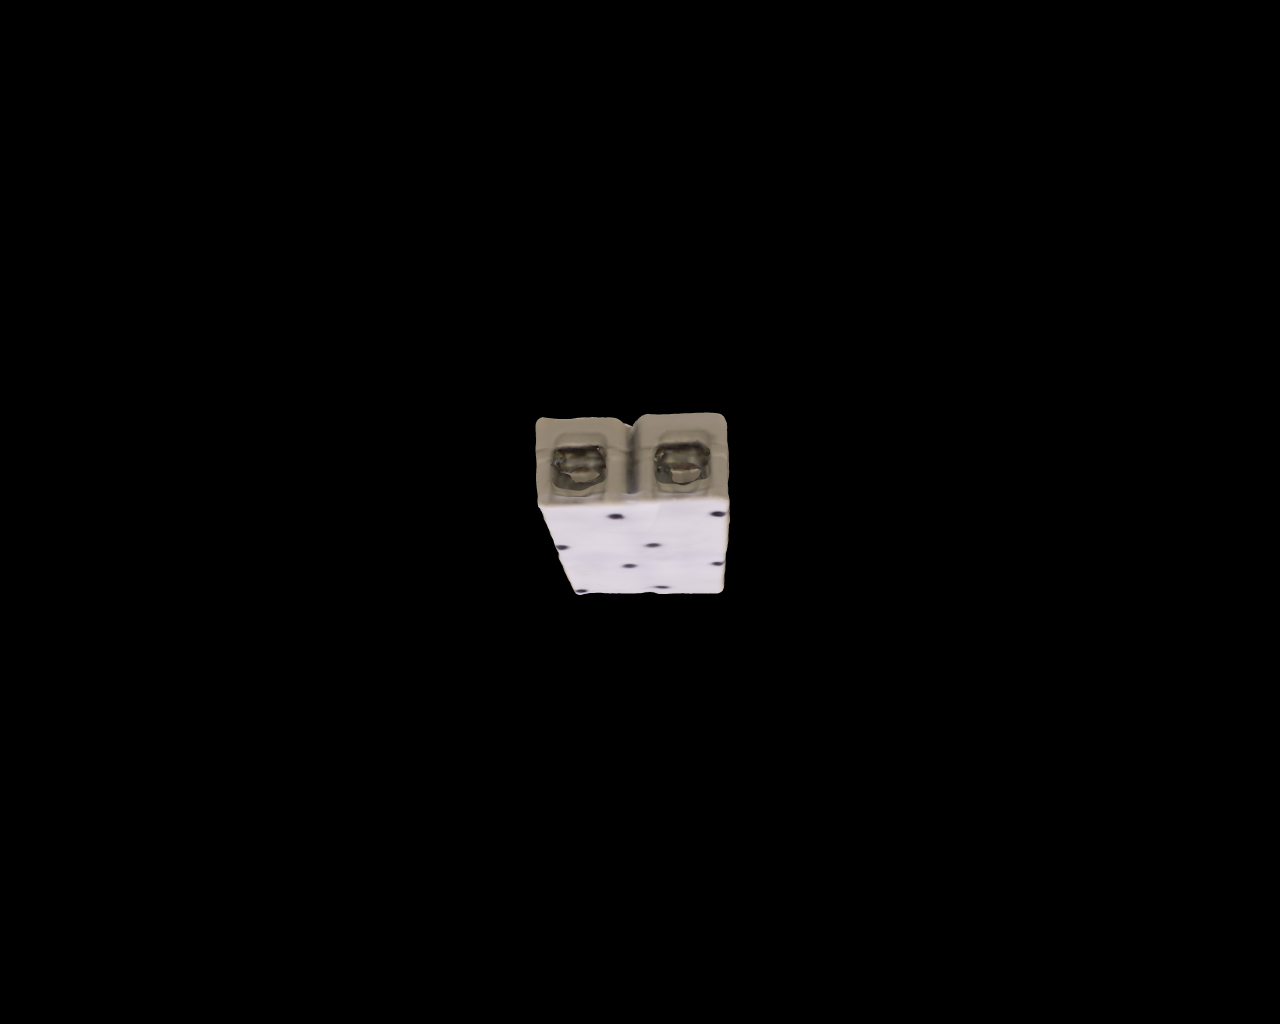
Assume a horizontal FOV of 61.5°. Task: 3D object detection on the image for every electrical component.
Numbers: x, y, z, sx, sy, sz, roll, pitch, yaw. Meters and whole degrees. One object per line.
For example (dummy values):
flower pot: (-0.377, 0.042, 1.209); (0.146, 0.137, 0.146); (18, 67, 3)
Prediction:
electrical component: (0.001, -0.003, 0.650); (0.105, 0.060, 0.186); (-1, -19, 3)
